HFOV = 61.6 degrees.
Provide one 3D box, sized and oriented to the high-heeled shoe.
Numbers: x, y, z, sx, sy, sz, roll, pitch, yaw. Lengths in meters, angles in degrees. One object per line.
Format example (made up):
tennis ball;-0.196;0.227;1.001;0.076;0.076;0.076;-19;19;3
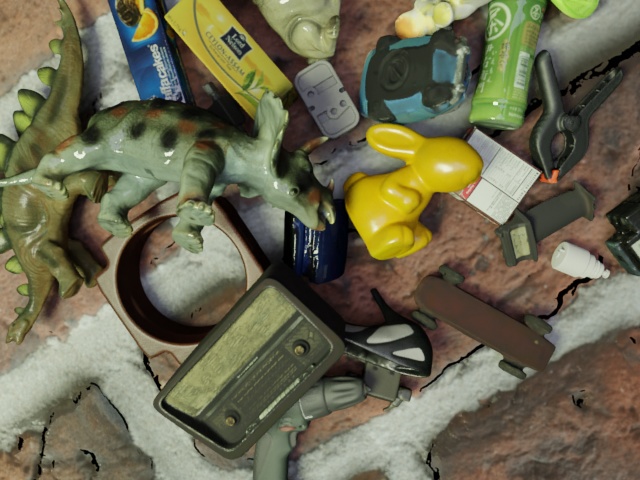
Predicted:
high-heeled shoe;0.021;0.154;0.711;0.249;0.086;0.145;-21;61;-11

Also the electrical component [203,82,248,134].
electrical component;-0.131;-0.164;0.721;0.021;0.063;0.094;-43;106;-32

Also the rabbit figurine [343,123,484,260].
rabbit figurine;0.122;-0.074;0.690;0.173;0.122;0.162;-35;65;29

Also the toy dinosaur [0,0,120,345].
toy dinosaur;-0.362;-0.090;0.717;0.199;0.105;0.471;17;92;3

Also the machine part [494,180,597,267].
machine part;0.303;-0.022;0.723;0.139;0.039;0.084;-31;120;0

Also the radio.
radio;-0.081;0.151;0.656;0.131;0.073;0.229;41;106;-7

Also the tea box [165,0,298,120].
tea box;-0.109;-0.231;0.694;0.068;0.098;0.169;-40;92;5

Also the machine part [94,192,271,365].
machine part;-0.178;0.048;0.732;0.201;0.087;0.201;-33;95;4

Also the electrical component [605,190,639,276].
electrical component;0.458;-0.014;0.718;0.134;0.058;0.115;-37;92;6

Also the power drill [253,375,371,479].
power drill;-0.039;0.288;0.745;0.232;0.086;0.207;-3;103;12

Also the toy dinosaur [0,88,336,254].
toy dinosaur;-0.179;-0.100;0.614;0.405;0.131;0.192;15;61;11

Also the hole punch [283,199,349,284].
hole punch;-0.001;-0.002;0.710;0.092;0.116;0.142;4;97;-6

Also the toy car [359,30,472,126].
toy car;0.132;-0.200;0.682;0.103;0.162;0.109;6;89;-43

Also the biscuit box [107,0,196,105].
biscuit box;-0.224;-0.257;0.713;0.063;0.059;0.202;-17;96;3

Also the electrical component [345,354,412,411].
electrical component;0.080;0.199;0.762;0.102;0.045;0.078;10;68;-2

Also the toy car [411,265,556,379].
toy car;0.223;0.113;0.742;0.202;0.053;0.089;29;85;2

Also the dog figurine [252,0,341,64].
dog figurine;-0.067;-0.304;0.664;0.191;0.121;0.172;5;120;-3

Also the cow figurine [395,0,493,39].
cow figurine;0.171;-0.307;0.672;0.098;0.167;0.068;-29;93;-36
